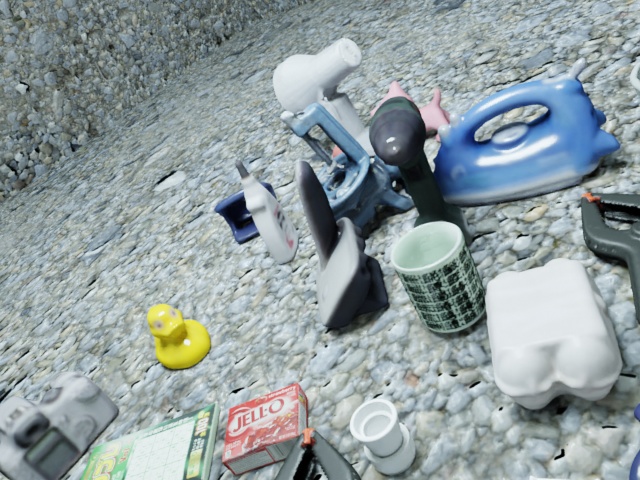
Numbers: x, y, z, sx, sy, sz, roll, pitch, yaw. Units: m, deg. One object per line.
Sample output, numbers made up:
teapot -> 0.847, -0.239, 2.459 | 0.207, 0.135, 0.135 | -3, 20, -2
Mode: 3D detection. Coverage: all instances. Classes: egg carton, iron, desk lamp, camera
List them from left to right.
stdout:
camera -> -0.369, 0.235, 0.752 | 0.136, 0.101, 0.143 | 3, 41, 43
desk lamp -> 0.036, -0.267, 1.088 | 0.202, 0.214, 0.118 | -1, 39, 40
iron -> 0.249, -0.139, 0.771 | 0.257, 0.142, 0.118 | -16, 31, 22
egg carton -> 0.209, 0.082, 0.525 | 0.107, 0.069, 0.150 | -17, 31, 20

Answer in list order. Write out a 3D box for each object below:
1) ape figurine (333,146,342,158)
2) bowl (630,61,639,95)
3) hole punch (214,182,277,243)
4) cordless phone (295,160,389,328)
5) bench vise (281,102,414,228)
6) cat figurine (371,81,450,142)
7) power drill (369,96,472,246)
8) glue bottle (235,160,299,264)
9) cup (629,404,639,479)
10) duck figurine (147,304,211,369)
ape figurine -> 0.048, -0.118, 0.964 | 0.078, 0.092, 0.076 | -30, 29, -3
bowl -> 0.492, -0.199, 0.725 | 0.167, 0.075, 0.167 | -21, 29, 13
hole punch -> -0.132, -0.064, 1.036 | 0.108, 0.091, 0.101 | -27, 29, 3
cordless phone -> 0.007, 0.003, 0.710 | 0.094, 0.185, 0.147 | -25, 29, 6
bench vise -> 0.043, -0.122, 0.842 | 0.208, 0.220, 0.121 | -41, 31, -21
cat figurine -> 0.162, -0.228, 1.015 | 0.127, 0.118, 0.067 | -12, 33, 27
power drill -> 0.122, -0.082, 0.720 | 0.075, 0.209, 0.229 | -20, 30, 15
glue bottle -> -0.087, -0.049, 0.886 | 0.037, 0.173, 0.078 | -20, 30, 15
cup -> 0.235, 0.163, 0.346 | 0.091, 0.095, 0.117 | -26, 29, 4
duck figurine -> -0.210, 0.126, 0.805 | 0.078, 0.086, 0.104 | -44, 32, -25
